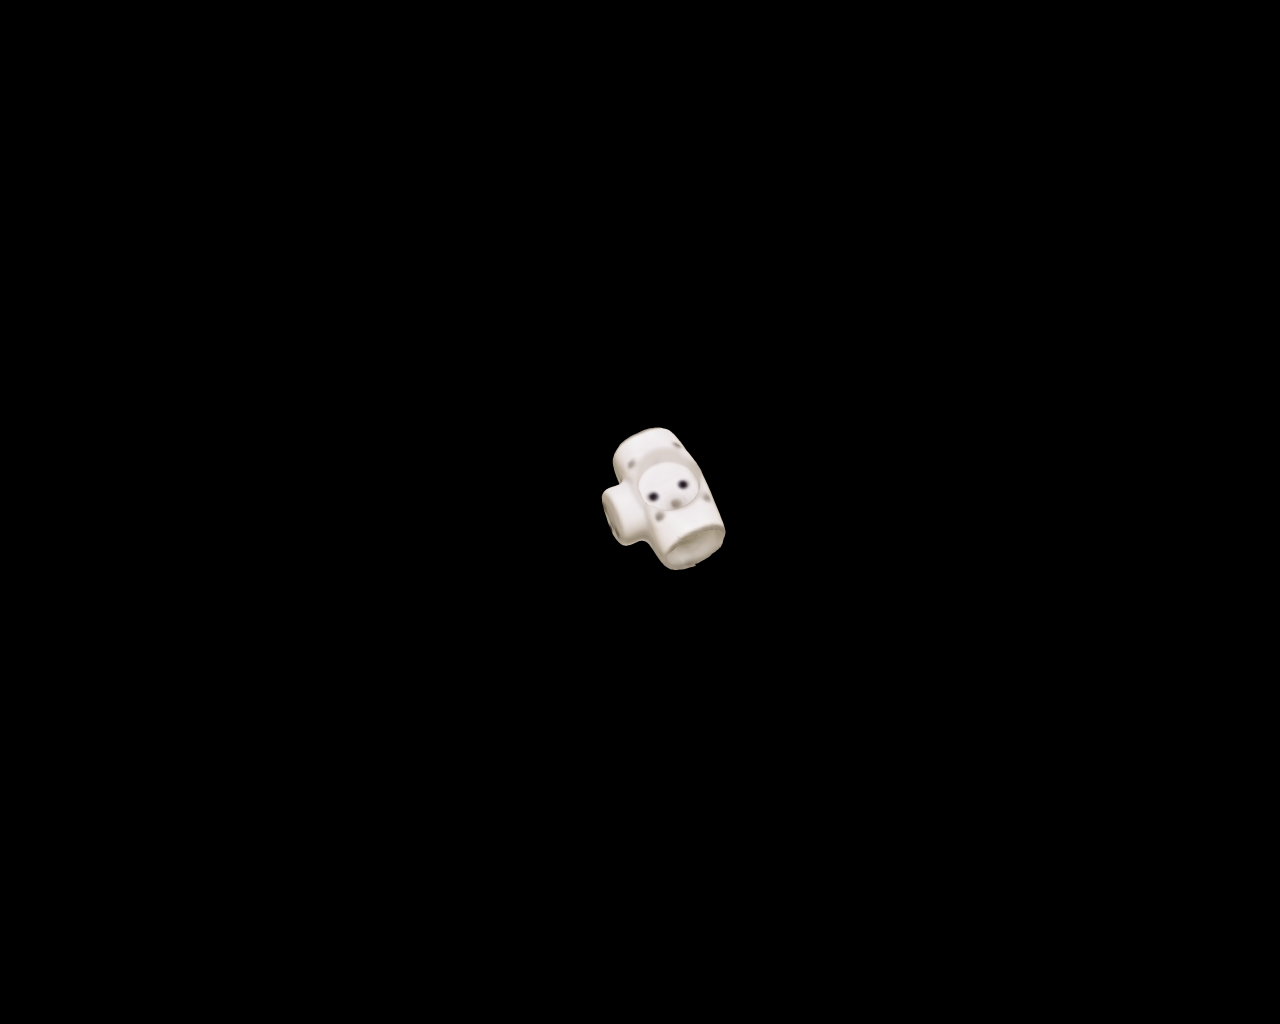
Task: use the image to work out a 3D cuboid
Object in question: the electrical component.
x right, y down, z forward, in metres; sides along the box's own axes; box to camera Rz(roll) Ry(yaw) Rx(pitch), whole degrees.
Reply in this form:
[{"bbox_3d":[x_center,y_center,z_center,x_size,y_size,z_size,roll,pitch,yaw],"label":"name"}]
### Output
[{"bbox_3d":[0.001,-0.003,0.650,0.079,0.077,0.044,-21,-28,-12],"label":"electrical component"}]
